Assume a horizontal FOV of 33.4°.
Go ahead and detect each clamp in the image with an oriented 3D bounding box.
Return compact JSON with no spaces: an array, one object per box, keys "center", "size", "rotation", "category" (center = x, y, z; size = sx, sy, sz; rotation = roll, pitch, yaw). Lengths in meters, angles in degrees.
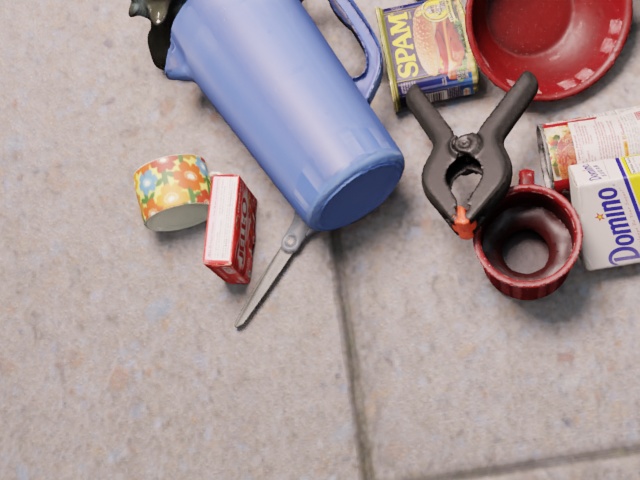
[{"center":[0.121,-0.080,0.944],"size":[0.120,0.039,0.171],"rotation":[0,56,28],"category":"clamp"}]

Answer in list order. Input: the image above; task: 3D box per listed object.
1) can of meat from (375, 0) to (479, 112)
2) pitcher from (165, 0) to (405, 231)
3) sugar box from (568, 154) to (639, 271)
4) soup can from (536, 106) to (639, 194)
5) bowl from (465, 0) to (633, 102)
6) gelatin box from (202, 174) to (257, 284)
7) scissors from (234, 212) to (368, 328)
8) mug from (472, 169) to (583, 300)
[{"center":[0.104,-0.182,1.033],"size":[0.084,0.057,0.102],"rotation":[-11,72,5],"category":"can of meat"},{"center":[-0.019,-0.136,0.996],"size":[0.243,0.144,0.149],"rotation":[55,128,22],"category":"pitcher"},{"center":[0.311,-0.033,0.930],"size":[0.176,0.093,0.048],"rotation":[-12,30,6],"category":"sugar box"},{"center":[0.253,-0.081,0.968],"size":[0.102,0.068,0.068],"rotation":[-10,72,7],"category":"soup can"},{"center":[0.206,-0.213,1.000],"size":[0.162,0.055,0.162],"rotation":[-3,106,-9],"category":"bowl"},{"center":[-0.083,-0.009,1.009],"size":[0.030,0.073,0.089],"rotation":[1,74,11],"category":"gelatin box"},{"center":[-0.007,0.001,1.021],"size":[0.096,0.016,0.201],"rotation":[15,77,18],"category":"scissors"},{"center":[0.184,-0.005,0.952],"size":[0.093,0.081,0.117],"rotation":[-3,74,10],"category":"mug"}]
